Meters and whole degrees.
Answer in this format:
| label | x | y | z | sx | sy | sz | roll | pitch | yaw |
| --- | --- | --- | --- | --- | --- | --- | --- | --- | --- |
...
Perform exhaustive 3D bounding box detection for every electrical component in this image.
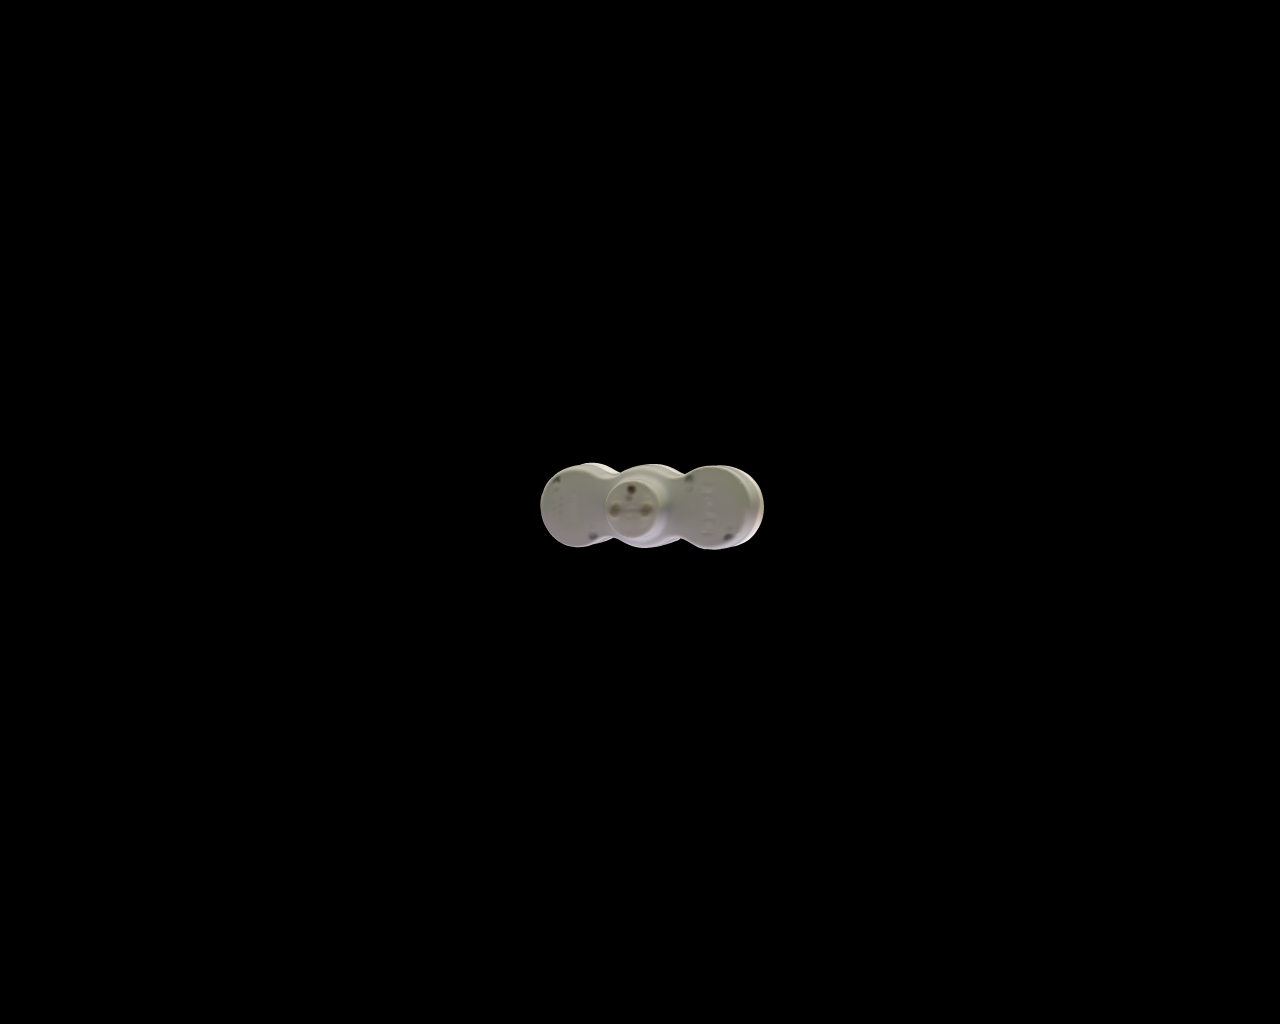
| label | x | y | z | sx | sy | sz | roll | pitch | yaw |
| --- | --- | --- | --- | --- | --- | --- | --- | --- | --- |
| electrical component | 0.001 | -0.003 | 0.650 | 0.138 | 0.052 | 0.074 | 1 | 4 | 20 |
